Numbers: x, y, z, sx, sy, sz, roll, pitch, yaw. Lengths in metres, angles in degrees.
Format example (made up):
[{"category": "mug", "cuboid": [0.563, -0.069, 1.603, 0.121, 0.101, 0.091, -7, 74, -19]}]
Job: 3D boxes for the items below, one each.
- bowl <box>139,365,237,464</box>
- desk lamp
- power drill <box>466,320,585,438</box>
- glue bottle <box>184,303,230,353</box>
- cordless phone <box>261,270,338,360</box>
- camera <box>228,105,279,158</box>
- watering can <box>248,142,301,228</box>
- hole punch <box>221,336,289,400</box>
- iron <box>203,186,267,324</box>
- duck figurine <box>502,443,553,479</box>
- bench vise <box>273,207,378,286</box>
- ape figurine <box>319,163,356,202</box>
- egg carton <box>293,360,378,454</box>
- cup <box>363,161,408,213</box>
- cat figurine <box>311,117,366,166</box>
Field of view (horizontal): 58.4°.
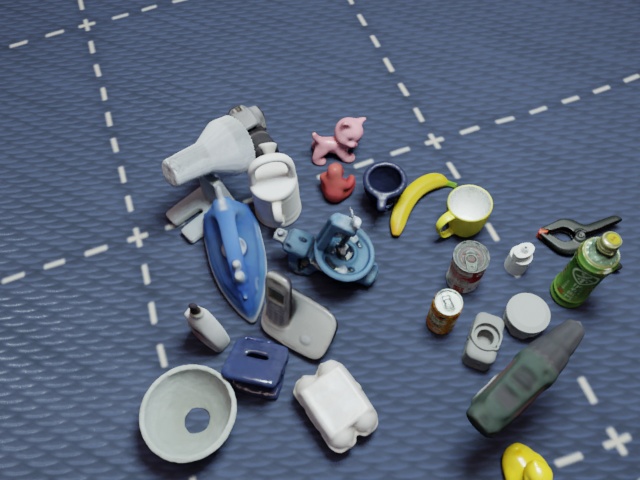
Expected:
[{"category": "bowl", "cuboid": [-0.225, 0.310, 1.008, 0.167, 0.075, 0.167, -1, 61, 2]}, {"category": "desk lamp", "cuboid": [-0.229, -0.127, 1.168, 0.203, 0.214, 0.117, -41, 67, -18]}, {"category": "power drill", "cuboid": [0.328, 0.240, 0.951, 0.230, 0.208, 0.075, -39, 67, -18]}, {"category": "glue bottle", "cuboid": [-0.213, 0.149, 1.039, 0.078, 0.173, 0.037, 30, 66, 17]}, {"category": "cordless phone", "cuboid": [-0.041, 0.130, 1.037, 0.147, 0.185, 0.094, 25, 65, 15]}, {"category": "camera", "cuboid": [-0.166, -0.224, 1.283, 0.143, 0.101, 0.136, -33, 65, -15]}, {"category": "watering can", "cuboid": [-0.098, -0.120, 1.170, 0.101, 0.194, 0.172, -29, 64, -13]}, {"category": "hole punch", "cuboid": [-0.116, 0.225, 1.041, 0.108, 0.091, 0.101, 10, 62, 8]}, {"category": "iron", "cuboid": [-0.166, 0.023, 1.124, 0.118, 0.141, 0.258, -15, 62, -6]}, {"category": "duck figurine", "cuboid": [0.350, 0.383, 0.942, 0.077, 0.086, 0.104, -24, 63, -10]}, {"category": "bench vise", "cuboid": [0.010, 0.014, 1.079, 0.207, 0.220, 0.121, -1, 61, 2]}, {"category": "ape figurine", "cuboid": [0.035, -0.131, 1.230, 0.077, 0.092, 0.076, 23, 65, 14]}, {"category": "egg carton", "cuboid": [0.029, 0.291, 1.012, 0.107, 0.069, 0.150, -33, 65, -15]}, {"category": "cup", "cuboid": [0.133, -0.093, 1.205, 0.091, 0.095, 0.118, 7, 62, 6]}, {"category": "cat figurine", "cuboid": [0.042, -0.229, 1.269, 0.128, 0.118, 0.067, -8, 61, -2]}]
